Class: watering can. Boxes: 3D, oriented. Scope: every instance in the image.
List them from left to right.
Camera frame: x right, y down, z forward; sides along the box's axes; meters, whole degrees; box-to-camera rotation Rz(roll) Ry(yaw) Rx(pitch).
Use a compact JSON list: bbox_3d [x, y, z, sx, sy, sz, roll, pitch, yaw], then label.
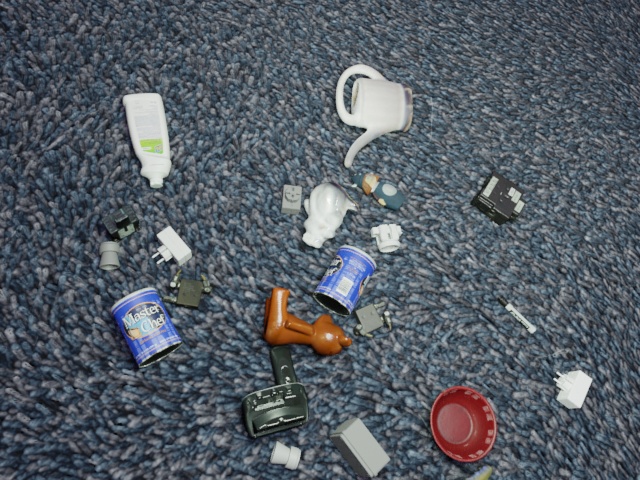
[{"bbox_3d":[0.154,-0.346,1.447,0.224,0.102,0.354,4,66,-10],"label":"watering can"}]

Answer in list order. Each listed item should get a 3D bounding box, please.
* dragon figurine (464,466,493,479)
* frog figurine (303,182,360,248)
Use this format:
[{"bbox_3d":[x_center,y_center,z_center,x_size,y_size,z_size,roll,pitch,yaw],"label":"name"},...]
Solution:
[{"bbox_3d":[0.222,0.660,1.071,0.412,0.121,0.243,-16,89,-15],"label":"dragon figurine"},{"bbox_3d":[0.004,-0.066,1.302,0.161,0.120,0.139,-42,48,-14],"label":"frog figurine"}]
